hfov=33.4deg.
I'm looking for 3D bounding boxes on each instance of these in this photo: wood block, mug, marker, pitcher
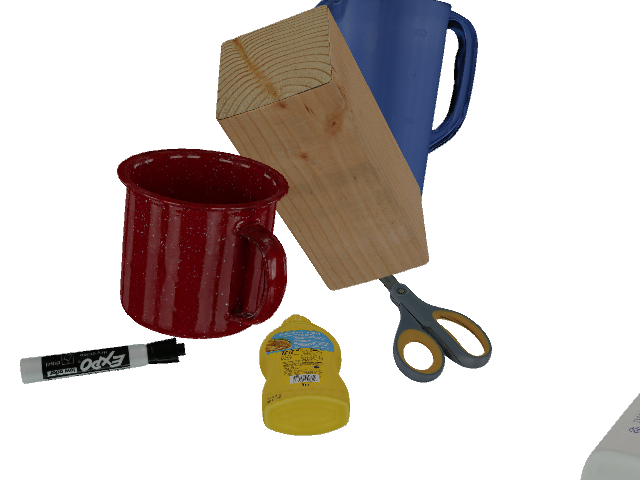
[{"bbox_3d":[0.006,-0.064,0.828,0.090,0.091,0.206,-17,-44,17],"label":"wood block"},{"bbox_3d":[-0.060,0.006,0.585,0.093,0.081,0.117,-14,31,-43],"label":"mug"},{"bbox_3d":[-0.162,0.089,0.800,0.121,0.020,0.020,-7,1,-9],"label":"marker"},{"bbox_3d":[0.074,-0.143,1.152,0.149,0.243,0.144,9,10,25],"label":"pitcher"}]

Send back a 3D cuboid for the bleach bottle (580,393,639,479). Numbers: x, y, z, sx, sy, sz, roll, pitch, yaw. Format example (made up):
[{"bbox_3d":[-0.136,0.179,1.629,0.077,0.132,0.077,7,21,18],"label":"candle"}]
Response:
[{"bbox_3d":[0.246,0.104,0.629,0.103,0.068,0.250,19,29,32],"label":"bleach bottle"}]

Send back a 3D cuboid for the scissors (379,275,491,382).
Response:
[{"bbox_3d":[0.067,0.064,0.994,0.202,0.016,0.096,34,52,30],"label":"scissors"}]

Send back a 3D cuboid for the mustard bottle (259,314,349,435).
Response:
[{"bbox_3d":[-0.023,0.145,1.237,0.096,0.058,0.191,-3,30,-4],"label":"mustard bottle"}]
